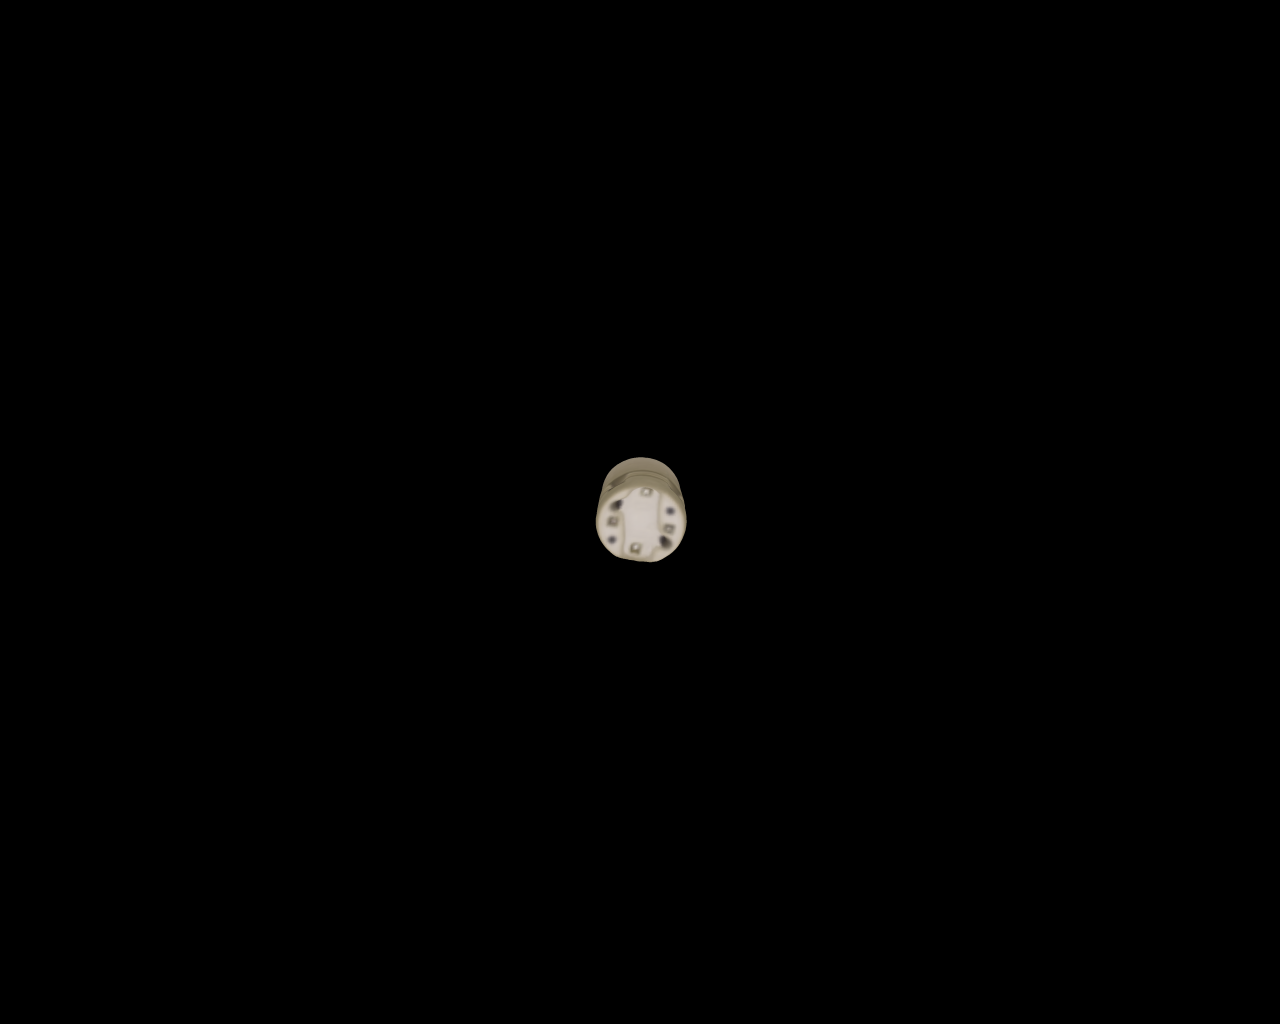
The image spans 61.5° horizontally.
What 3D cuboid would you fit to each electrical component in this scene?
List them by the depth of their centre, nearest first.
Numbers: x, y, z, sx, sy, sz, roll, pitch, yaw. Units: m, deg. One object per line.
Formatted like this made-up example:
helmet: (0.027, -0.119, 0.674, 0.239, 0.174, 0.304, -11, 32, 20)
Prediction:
electrical component: (0.001, -0.003, 0.650, 0.055, 0.055, 0.047, 0, 28, 0)
